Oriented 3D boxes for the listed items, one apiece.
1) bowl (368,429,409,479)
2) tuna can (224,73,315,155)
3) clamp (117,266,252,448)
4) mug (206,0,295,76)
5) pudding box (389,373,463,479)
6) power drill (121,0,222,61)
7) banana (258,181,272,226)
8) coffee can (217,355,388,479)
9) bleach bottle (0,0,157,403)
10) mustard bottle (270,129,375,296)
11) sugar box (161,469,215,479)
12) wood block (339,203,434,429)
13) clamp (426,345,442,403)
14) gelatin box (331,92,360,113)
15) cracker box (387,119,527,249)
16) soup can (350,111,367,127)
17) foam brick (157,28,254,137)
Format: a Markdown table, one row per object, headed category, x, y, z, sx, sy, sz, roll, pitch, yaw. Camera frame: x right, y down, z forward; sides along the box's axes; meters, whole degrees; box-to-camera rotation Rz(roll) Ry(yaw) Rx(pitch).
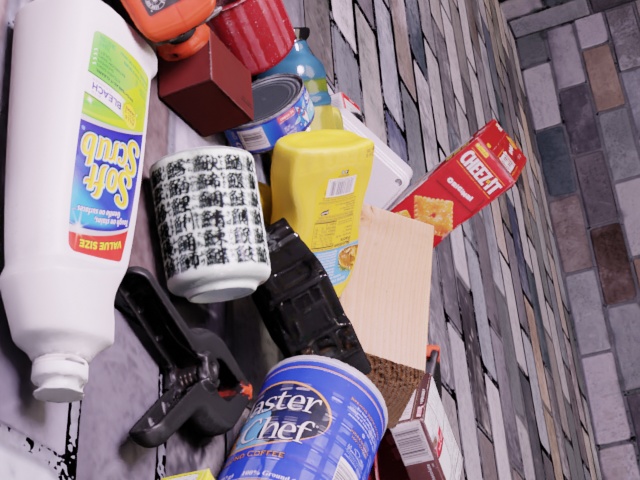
| category | x | y | z | sx | sy | sz | roll | pitch | yaw |
| --- | --- | --- | --- | --- | --- | --- | --- | --- | --- |
| bowl | 0.059 | 0.249 | 1.034 | 0.162 | 0.055 | 0.162 | -16 | 90 | -72 |
| tuna can | -0.049 | -0.114 | 0.967 | 0.086 | 0.086 | 0.033 | -80 | 151 | -52 |
| clamp | -0.091 | 0.102 | 0.742 | 0.171 | 0.039 | 0.120 | 48 | 36 | -54 |
| mug | -0.079 | -0.208 | 0.976 | 0.117 | 0.093 | 0.081 | 41 | -16 | 45 |
| pudding box | 0.107 | 0.203 | 1.063 | 0.090 | 0.039 | 0.113 | -67 | 140 | -64 |
| power drill | -0.131 | -0.211 | 0.757 | 0.184 | 0.057 | 0.188 | 60 | -1 | -16 |
| banana | -0.050 | -0.017 | 0.959 | 0.197 | 0.037 | 0.069 | 41 | 41 | -58 |
| coffee can | -0.016 | 0.167 | 0.776 | 0.103 | 0.103 | 0.140 | 65 | 29 | -26 |
| bleach bottle | -0.147 | -0.023 | 0.648 | 0.102 | 0.068 | 0.251 | 44 | 38 | -57 |
| mustard bottle | -0.007 | 0.001 | 0.946 | 0.096 | 0.058 | 0.192 | -13 | 119 | -43 |
| sugar box | -0.060 | 0.245 | 0.690 | 0.176 | 0.048 | 0.093 | 64 | 24 | -22 |
| wood block | 0.051 | 0.069 | 1.041 | 0.206 | 0.090 | 0.090 | -80 | -171 | -50 |
| clamp | 0.115 | 0.219 | 1.182 | 0.164 | 0.036 | 0.210 | 2 | 92 | -74 |
| gelatin box | 0.033 | -0.128 | 1.306 | 0.073 | 0.030 | 0.089 | 21 | 56 | -69 |
| cracker box | 0.128 | -0.035 | 1.205 | 0.072 | 0.214 | 0.164 | 50 | 20 | -1 |
| soup can | 0.037 | -0.087 | 1.222 | 0.068 | 0.069 | 0.102 | -84 | 152 | -48 |
| foam brick | -0.096 | -0.131 | 0.897 | 0.078 | 0.051 | 0.053 | 43 | 37 | -57 |
